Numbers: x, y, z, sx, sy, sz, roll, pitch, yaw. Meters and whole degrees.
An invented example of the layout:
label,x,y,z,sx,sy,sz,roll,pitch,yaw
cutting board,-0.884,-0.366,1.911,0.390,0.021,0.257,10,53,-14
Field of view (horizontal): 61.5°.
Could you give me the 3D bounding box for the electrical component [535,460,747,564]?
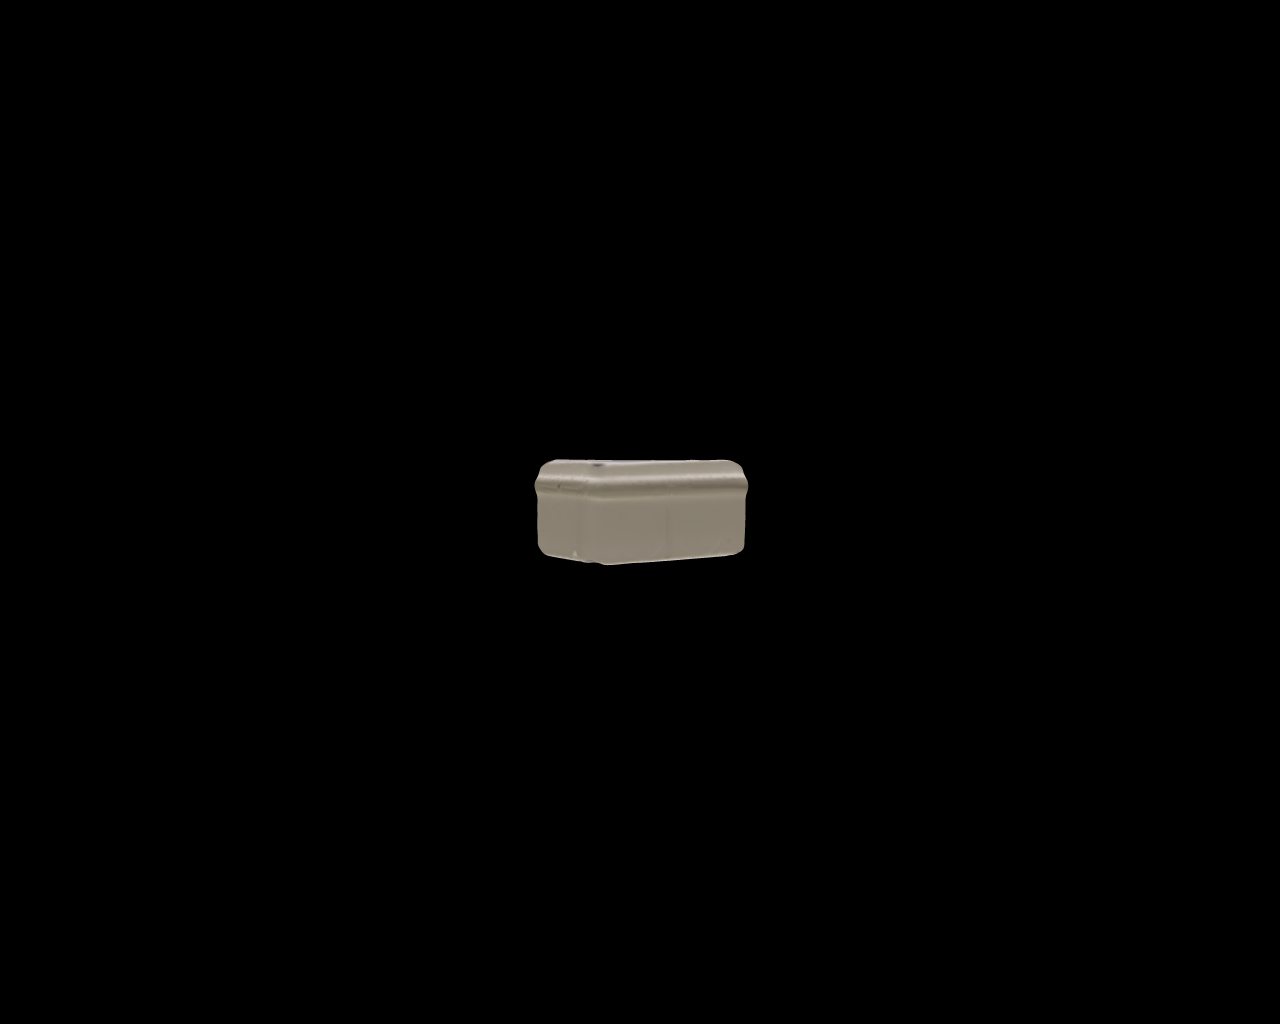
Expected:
label,x,y,z,sx,sy,sz,roll,pitch,yaw
electrical component,0.001,-0.003,0.650,0.113,0.057,0.078,-2,4,-31
